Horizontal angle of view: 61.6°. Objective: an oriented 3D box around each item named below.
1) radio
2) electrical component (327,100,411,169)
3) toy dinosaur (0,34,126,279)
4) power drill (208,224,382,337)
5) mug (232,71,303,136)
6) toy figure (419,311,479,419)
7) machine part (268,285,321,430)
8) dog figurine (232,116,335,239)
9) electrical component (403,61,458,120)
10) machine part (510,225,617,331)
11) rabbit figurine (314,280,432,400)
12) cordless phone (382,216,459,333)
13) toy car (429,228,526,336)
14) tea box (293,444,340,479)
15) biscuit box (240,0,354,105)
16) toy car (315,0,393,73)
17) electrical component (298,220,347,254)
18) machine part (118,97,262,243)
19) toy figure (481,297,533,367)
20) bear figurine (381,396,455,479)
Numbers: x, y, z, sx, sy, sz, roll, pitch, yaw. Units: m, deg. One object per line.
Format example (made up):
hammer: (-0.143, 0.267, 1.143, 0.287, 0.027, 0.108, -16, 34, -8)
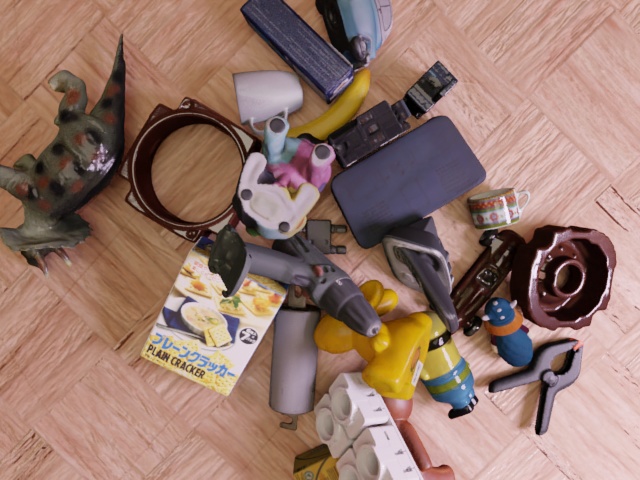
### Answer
radio: (0.135, -0.093, 0.870, 0.230, 0.073, 0.131, -31, 91, 1)
electrical component: (0.078, -0.168, 0.846, 0.134, 0.115, 0.058, -31, 96, 2)
toy dinosaur: (-0.384, -0.120, 0.841, 0.192, 0.131, 0.404, 40, 95, 5)
power drill: (-0.041, 0.051, 0.760, 0.207, 0.232, 0.086, 8, 115, -36)
mug: (-0.080, -0.223, 0.859, 0.107, 0.080, 0.109, -13, 68, -6)
toy figure: (0.196, 0.198, 0.875, 0.089, 0.082, 0.180, -35, 89, 18)
machine part: (-0.041, 0.193, 0.883, 0.079, 0.079, 0.243, 4, 92, 1)
dog figurine: (-0.047, -0.082, 0.798, 0.108, 0.219, 0.191, 25, 84, 1)
electrical component: (0.172, -0.235, 0.839, 0.048, 0.119, 0.075, 45, 95, -1)
machine part: (0.386, 0.059, 0.857, 0.179, 0.056, 0.179, -3, 100, -17)
rabbit figurine: (0.071, 0.142, 0.811, 0.173, 0.121, 0.162, 11, 80, 31)
cordless phone: (0.170, 0.071, 0.806, 0.089, 0.146, 0.184, -23, 50, 3)
toy car: (0.265, 0.070, 0.885, 0.089, 0.053, 0.202, 39, 92, -4)
tea box: (0.034, 0.429, 0.897, 0.098, 0.068, 0.169, -24, 91, 2)
biscuit box: (-0.036, -0.310, 0.854, 0.063, 0.059, 0.203, -44, 83, 2)
toy car: (0.064, -0.356, 0.846, 0.103, 0.109, 0.161, -24, 101, -15)
electrical component: (-0.002, -0.003, 0.901, 0.094, 0.021, 0.063, 2, 93, 1)
machine part: (-0.203, -0.110, 0.869, 0.201, 0.087, 0.201, 32, 93, -2)
toy figure: (0.296, 0.141, 0.858, 0.064, 0.058, 0.154, -40, 121, -14)
bear figurine: (0.131, 0.311, 0.881, 0.120, 0.132, 0.196, -24, 58, 35)
